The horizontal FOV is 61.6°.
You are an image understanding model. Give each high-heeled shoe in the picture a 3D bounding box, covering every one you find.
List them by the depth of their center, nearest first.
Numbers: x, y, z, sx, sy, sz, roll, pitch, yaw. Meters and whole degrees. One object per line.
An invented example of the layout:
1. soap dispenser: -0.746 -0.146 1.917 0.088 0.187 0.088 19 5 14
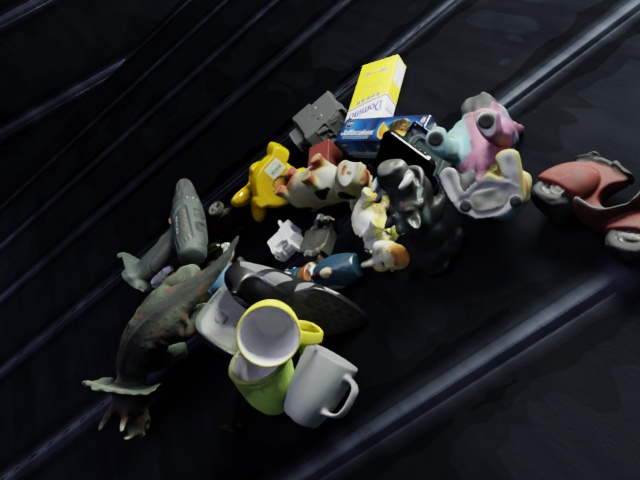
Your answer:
1. high-heeled shoe: -0.043 0.091 0.893 0.145 0.249 0.086 -71 -4 -79

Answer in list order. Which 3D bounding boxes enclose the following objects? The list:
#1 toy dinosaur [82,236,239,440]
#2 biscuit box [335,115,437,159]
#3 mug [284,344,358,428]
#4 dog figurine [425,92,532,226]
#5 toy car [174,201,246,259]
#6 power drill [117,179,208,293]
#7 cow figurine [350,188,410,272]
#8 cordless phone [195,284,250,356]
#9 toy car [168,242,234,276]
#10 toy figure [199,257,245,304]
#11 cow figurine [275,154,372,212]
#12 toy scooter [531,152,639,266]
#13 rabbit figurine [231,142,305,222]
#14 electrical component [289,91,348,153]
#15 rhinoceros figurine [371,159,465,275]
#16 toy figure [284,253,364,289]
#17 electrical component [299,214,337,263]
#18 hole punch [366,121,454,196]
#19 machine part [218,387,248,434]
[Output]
1. toy dinosaur: -0.286 0.163 0.947 0.404 0.131 0.192 -60 -3 17
2. biscuit box: 0.125 -0.191 1.011 0.203 0.059 0.063 10 65 45
3. mug: 0.004 0.219 0.776 0.110 0.080 0.107 28 89 41
4. dog figurine: 0.251 -0.125 0.792 0.108 0.219 0.191 -22 90 32
5. toy car: -0.256 -0.020 1.190 0.202 0.089 0.053 -32 45 19
6. power drill: -0.321 -0.002 1.121 0.207 0.085 0.232 -36 47 5
7. cow figurine: 0.091 0.001 0.872 0.098 0.068 0.167 -59 26 35
8. cordless phone: -0.107 0.138 0.924 0.184 0.088 0.146 5 41 32
9. toy car: -0.260 0.075 1.144 0.202 0.056 0.074 -32 35 16
10. toy figure: -0.214 0.101 1.061 0.180 0.089 0.082 -23 24 13
11. cow figurine: 0.019 -0.096 1.000 0.195 0.127 0.085 -15 47 52
12. toy scooter: 0.368 -0.060 0.674 0.135 0.075 0.184 -46 42 4
13. rabbit figurine: -0.108 -0.118 1.144 0.162 0.122 0.173 -56 25 4
14. electrical component: -0.002 -0.252 1.181 0.134 0.058 0.115 -40 38 8
15. rhinoceros figurine: 0.139 -0.037 0.779 0.073 0.190 0.112 6 43 48
16. toy figure: -0.001 0.059 0.915 0.155 0.064 0.058 -16 56 31
17. electrical component: -0.003 -0.002 0.982 0.078 0.045 0.102 3 60 41
18. hole punch: 0.157 -0.123 0.887 0.142 0.115 0.092 41 50 23
19. machine part: -0.126 0.244 0.875 0.039 0.084 0.139 10 72 17
